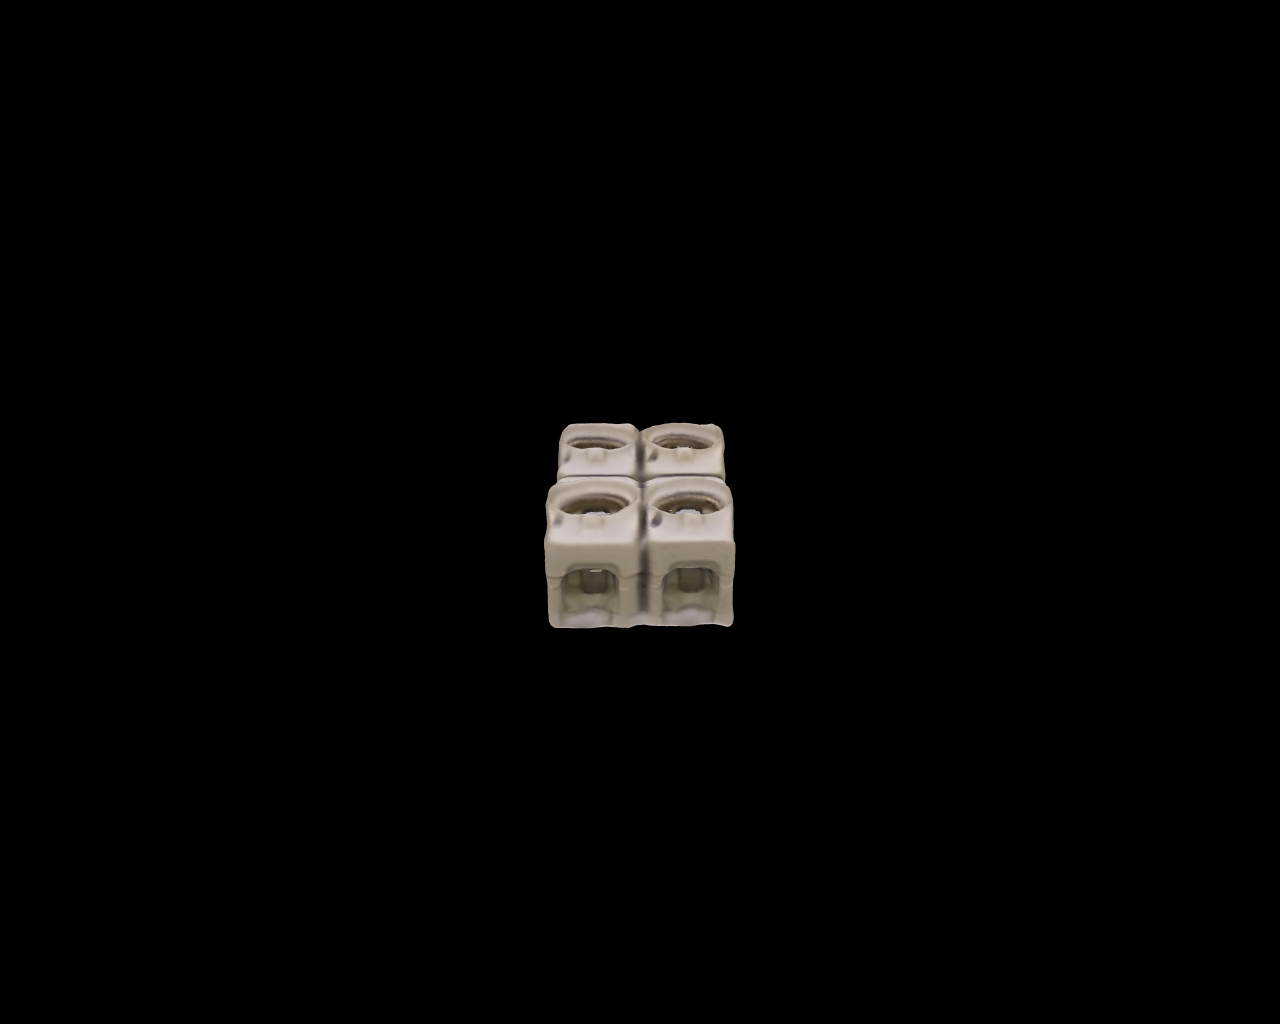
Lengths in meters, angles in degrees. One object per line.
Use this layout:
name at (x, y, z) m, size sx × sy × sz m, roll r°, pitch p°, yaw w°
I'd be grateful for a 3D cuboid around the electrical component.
electrical component at (0.001, -0.003, 0.650) m, size 0.105 × 0.060 × 0.186 m, roll 0°, pitch 25°, yaw 0°
